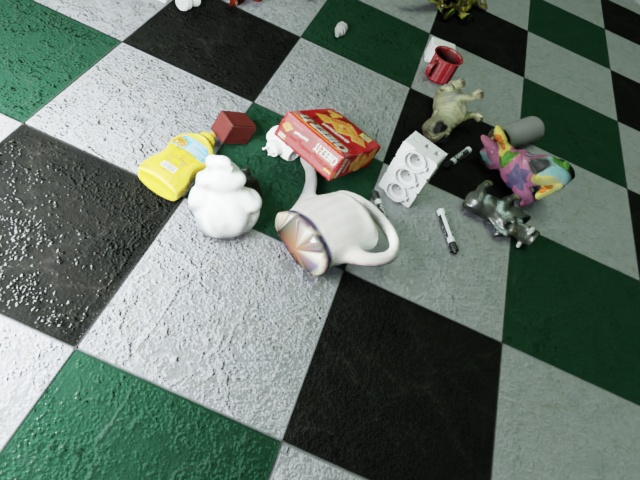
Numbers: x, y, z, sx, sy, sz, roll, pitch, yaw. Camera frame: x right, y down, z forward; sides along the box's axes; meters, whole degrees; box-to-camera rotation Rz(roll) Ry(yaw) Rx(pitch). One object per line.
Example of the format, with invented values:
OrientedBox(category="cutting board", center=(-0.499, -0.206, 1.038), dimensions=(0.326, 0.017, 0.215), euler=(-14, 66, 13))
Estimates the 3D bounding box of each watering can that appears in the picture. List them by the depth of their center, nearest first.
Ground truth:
OrientedBox(category="watering can", center=(0.003, -0.053, 1.054), dimensions=(0.227, 0.101, 0.352), euler=(-23, 53, -35))

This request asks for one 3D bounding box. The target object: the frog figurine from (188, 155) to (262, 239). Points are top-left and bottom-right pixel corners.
OrientedBox(category="frog figurine", center=(-0.174, -0.079, 0.964), dimensions=(0.137, 0.156, 0.126), euler=(10, 53, -14))

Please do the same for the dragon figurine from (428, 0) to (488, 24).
OrientedBox(category="dragon figurine", center=(0.461, -0.896, 1.887), dimensions=(0.410, 0.119, 0.248), euler=(4, 36, -20))
